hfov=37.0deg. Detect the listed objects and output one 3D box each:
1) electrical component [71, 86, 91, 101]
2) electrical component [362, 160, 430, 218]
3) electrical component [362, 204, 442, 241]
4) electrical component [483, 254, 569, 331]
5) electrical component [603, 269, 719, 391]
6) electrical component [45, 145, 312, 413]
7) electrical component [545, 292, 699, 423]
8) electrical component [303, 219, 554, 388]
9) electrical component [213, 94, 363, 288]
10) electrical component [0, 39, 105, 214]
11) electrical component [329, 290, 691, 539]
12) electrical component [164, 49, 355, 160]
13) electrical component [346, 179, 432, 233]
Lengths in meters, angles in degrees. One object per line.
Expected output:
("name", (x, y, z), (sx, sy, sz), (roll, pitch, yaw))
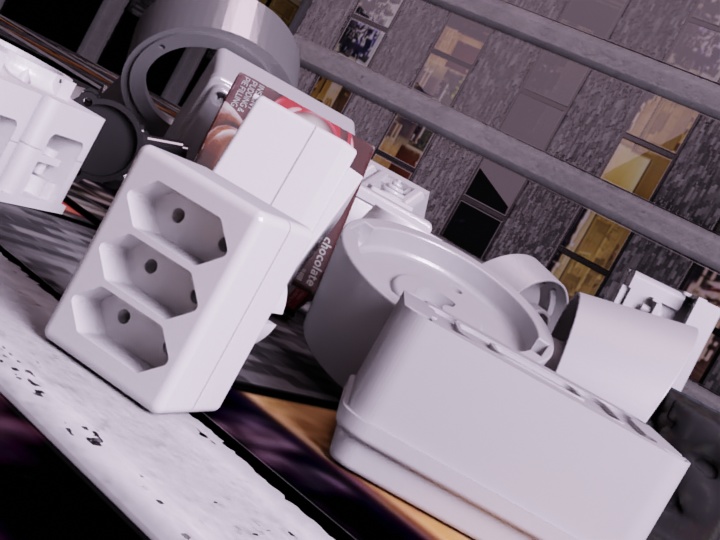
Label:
("electrical component", (-0.233, -0.126, 0.795), (0.055, 0.045, 0.045), (28, 5, -11))
("electrical component", (-0.026, -0.052, 0.916), (0.150, 0.089, 0.062), (31, 44, 24))
("electrical component", (0.000, 0.000, 0.625), (0.043, 0.077, 0.079), (25, 6, -39))
("electrical component", (0.116, 0.034, 0.864), (0.099, 0.099, 0.064), (24, 13, -48))
("electrical component", (0.175, 0.065, 0.700), (0.063, 0.121, 0.079), (26, 4, 4))
("electrical component", (-0.048, 0.006, 0.344), (0.047, 0.065, 0.077), (31, 5, 20))
("electrical component", (0.111, 0.060, 0.511), (0.064, 0.099, 0.099), (23, 4, 5))
("electrical component", (0.026, 0.031, 0.489), (0.108, 0.060, 0.108), (26, 22, -11))
("electrical component", (-0.046, -0.018, 0.492), (0.061, 0.096, 0.061), (29, -24, -3))
("electrical component", (-0.222, -0.102, 0.496), (0.186, 0.060, 0.105), (30, 5, 15))
("electrical component", (0.050, 0.061, 0.389), (0.113, 0.057, 0.078), (29, 4, 0))
("electrical component", (-0.074, -0.071, 0.712), (0.109, 0.108, 0.056), (27, 31, -20))
("electrical component", (0.004, -0.017, 0.709), (0.062, 0.096, 0.061), (28, 5, -8))
